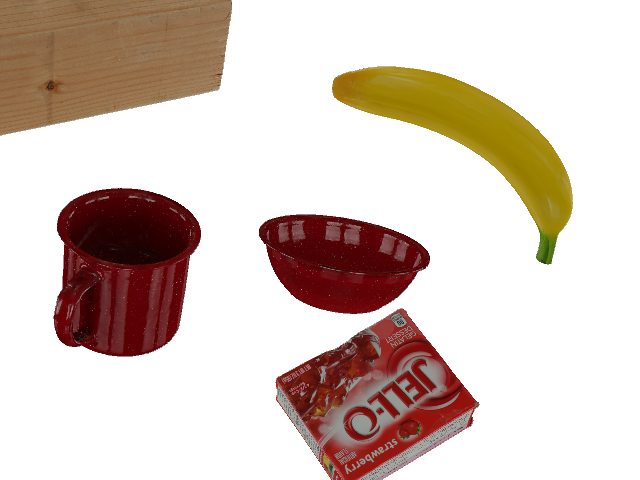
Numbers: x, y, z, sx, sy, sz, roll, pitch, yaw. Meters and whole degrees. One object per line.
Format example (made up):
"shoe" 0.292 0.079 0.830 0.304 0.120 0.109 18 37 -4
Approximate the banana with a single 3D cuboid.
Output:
"banana" 0.102 -0.065 0.716 0.197 0.070 0.037 39 10 -6

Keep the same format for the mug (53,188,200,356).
"mug" -0.136 0.029 0.707 0.093 0.081 0.117 22 35 14

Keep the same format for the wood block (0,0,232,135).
"wood block" -0.184 -0.159 0.845 0.205 0.091 0.090 -17 48 -33

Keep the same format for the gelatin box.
"gelatin box" 0.031 0.089 0.591 0.089 0.073 0.030 -27 -29 -19

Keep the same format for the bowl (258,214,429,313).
"bowl" 0.018 0.026 0.998 0.162 0.055 0.162 9 18 -3
